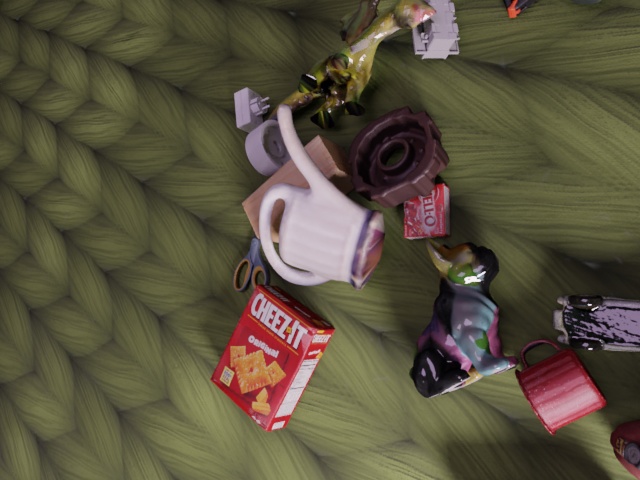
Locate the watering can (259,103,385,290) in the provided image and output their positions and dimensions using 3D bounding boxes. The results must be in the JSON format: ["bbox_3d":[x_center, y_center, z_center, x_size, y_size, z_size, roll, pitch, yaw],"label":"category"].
[{"bbox_3d":[0.003,-0.043,0.857,0.225,0.106,0.339,18,129,12],"label":"watering can"}]

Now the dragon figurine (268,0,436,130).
[{"bbox_3d":[0.043,-0.349,0.981,0.409,0.121,0.247,-3,55,52],"label":"dragon figurine"}]
